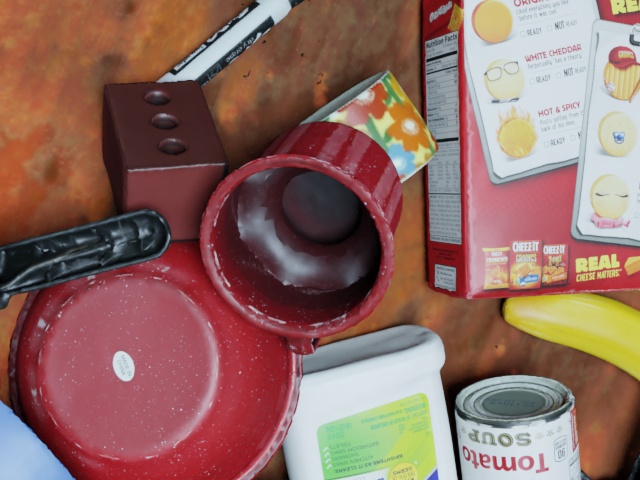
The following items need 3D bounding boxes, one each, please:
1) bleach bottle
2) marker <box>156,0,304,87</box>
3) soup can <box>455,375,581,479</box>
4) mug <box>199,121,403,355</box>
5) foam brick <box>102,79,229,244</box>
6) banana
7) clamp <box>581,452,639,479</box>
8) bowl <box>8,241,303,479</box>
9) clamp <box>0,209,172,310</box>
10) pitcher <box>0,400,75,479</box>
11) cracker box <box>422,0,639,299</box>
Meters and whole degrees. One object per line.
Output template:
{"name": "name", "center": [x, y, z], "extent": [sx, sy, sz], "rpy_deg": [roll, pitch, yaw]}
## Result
{"name": "bleach bottle", "center": [0.045, 0.183, 0.620], "extent": [0.102, 0.068, 0.251], "rpy_deg": [-14, 99, -8]}
{"name": "marker", "center": [-0.045, -0.115, 0.598], "extent": [0.121, 0.020, 0.020], "rpy_deg": [-42, 103, -10]}
{"name": "soup can", "center": [0.114, 0.136, 0.605], "extent": [0.068, 0.069, 0.102], "rpy_deg": [-11, 104, -15]}
{"name": "mug", "center": [-0.004, 0.001, 0.534], "extent": [0.093, 0.081, 0.117], "rpy_deg": [4, 113, 11]}
{"name": "foam brick", "center": [-0.082, -0.041, 0.555], "extent": [0.053, 0.078, 0.051], "rpy_deg": [-6, 132, -18]}
{"name": "banana", "center": [0.201, 0.084, 0.672], "extent": [0.197, 0.037, 0.069], "rpy_deg": [44, 81, -14]}
{"name": "clamp", "center": [0.176, 0.163, 0.661], "extent": [0.164, 0.036, 0.210], "rpy_deg": [-9, 105, 6]}
{"name": "bowl", "center": [-0.092, 0.065, 0.549], "extent": [0.162, 0.055, 0.162], "rpy_deg": [-1, 84, 6]}
{"name": "clamp", "center": [-0.167, 0.019, 0.501], "extent": [0.172, 0.120, 0.039], "rpy_deg": [-15, 86, 28]}
{"name": "pitcher", "center": [-0.229, 0.161, 0.467], "extent": [0.149, 0.145, 0.242], "rpy_deg": [42, 62, 7]}
{"name": "cracker box", "center": [0.145, -0.076, 0.629], "extent": [0.164, 0.072, 0.214], "rpy_deg": [-3, 93, -17]}
